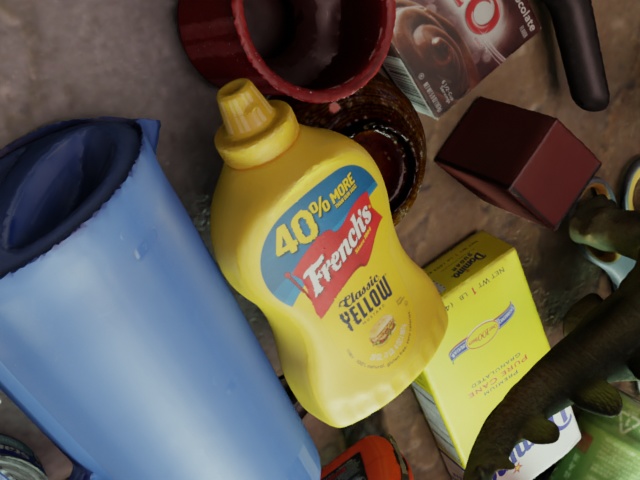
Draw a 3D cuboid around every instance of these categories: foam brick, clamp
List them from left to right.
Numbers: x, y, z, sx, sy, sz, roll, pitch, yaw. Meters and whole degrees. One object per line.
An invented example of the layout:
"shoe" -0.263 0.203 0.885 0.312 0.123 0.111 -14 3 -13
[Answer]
"foam brick" 0.121 -0.048 0.658 0.053 0.078 0.051 35 88 -34
"clamp" 0.162 -0.178 0.658 0.120 0.039 0.171 -51 121 -20

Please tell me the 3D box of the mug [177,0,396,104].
"mug" -0.029 -0.124 0.543 0.117 0.082 0.093 47 71 -26

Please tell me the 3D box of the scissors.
"scissors" 0.237 0.023 0.779 0.096 0.016 0.201 -40 121 -10

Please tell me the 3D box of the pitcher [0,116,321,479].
"pitcher" -0.101 0.071 0.552 0.149 0.145 0.242 -24 122 7

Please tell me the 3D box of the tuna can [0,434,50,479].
"tuna can" -0.189 0.150 0.587 0.086 0.034 0.086 -9 111 -25

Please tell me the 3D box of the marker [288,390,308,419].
"marker" -0.045 0.141 0.669 0.020 0.020 0.121 41 85 -32

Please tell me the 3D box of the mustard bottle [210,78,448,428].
"mustard bottle" -0.003 0.001 0.547 0.096 0.058 0.191 -40 124 -19

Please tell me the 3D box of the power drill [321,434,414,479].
"power drill" 0.050 0.226 0.714 0.184 0.057 0.187 -41 120 11

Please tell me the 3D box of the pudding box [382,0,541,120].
"pudding box" 0.066 -0.142 0.619 0.090 0.039 0.113 -41 121 -11

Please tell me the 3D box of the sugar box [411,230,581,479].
"sugar box" 0.111 0.091 0.718 0.093 0.048 0.176 -33 118 -13
